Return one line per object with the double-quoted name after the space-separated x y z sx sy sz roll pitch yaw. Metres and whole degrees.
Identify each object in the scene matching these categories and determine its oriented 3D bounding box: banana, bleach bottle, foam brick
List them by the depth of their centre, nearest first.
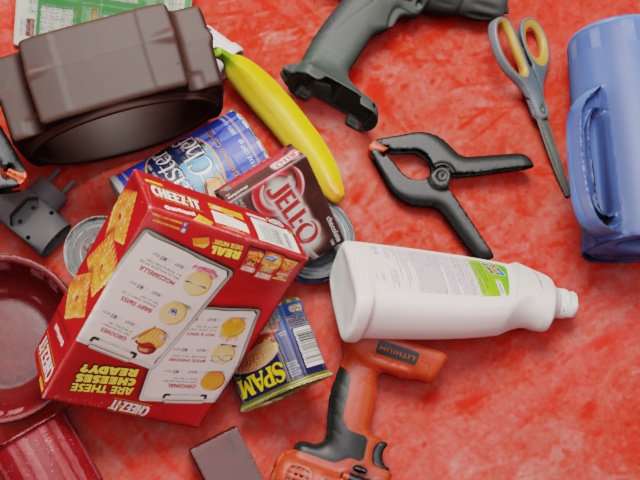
-0.086 0.225 1.027 0.053 0.051 0.078 -25 83 -11 "foam brick"
0.140 0.059 1.053 0.250 0.068 0.102 6 41 -16 "bleach bottle"
-0.039 -0.119 1.092 0.037 0.069 0.198 -39 95 27 "banana"

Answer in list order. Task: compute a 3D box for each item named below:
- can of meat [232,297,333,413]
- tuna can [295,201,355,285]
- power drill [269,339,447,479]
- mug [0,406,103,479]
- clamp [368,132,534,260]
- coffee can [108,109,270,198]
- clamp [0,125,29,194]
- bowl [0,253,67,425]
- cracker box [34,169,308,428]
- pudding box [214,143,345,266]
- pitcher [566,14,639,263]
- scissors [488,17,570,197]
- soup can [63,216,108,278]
-0.047 0.110 1.030 0.057 0.102 0.084 -10 74 -47 "can of meat"
-0.007 0.001 1.087 0.086 0.034 0.086 1 79 -4 "tuna can"
0.062 0.190 1.046 0.184 0.057 0.187 20 78 -2 "power drill"
-0.265 0.218 0.997 0.117 0.093 0.081 -30 89 20 "mug"
0.135 -0.070 1.113 0.171 0.039 0.120 34 76 1 "clamp"
-0.121 -0.050 1.049 0.140 0.103 0.103 -31 84 -11 "coffee can"
-0.361 -0.108 0.975 0.210 0.036 0.164 20 76 -6 "clamp"
-0.306 0.097 1.026 0.162 0.055 0.162 1 79 -6 "bowl"
-0.137 0.059 0.961 0.164 0.072 0.214 18 116 -33 "cracker box"
-0.038 -0.023 1.020 0.090 0.039 0.113 -32 129 -9 "pudding box"
0.314 -0.103 1.090 0.145 0.149 0.243 -6 76 6 "pitcher"
0.241 -0.154 1.147 0.096 0.016 0.201 -41 106 -39 "scissors"
-0.207 0.020 1.027 0.068 0.102 0.068 1 79 -6 "soup can"
